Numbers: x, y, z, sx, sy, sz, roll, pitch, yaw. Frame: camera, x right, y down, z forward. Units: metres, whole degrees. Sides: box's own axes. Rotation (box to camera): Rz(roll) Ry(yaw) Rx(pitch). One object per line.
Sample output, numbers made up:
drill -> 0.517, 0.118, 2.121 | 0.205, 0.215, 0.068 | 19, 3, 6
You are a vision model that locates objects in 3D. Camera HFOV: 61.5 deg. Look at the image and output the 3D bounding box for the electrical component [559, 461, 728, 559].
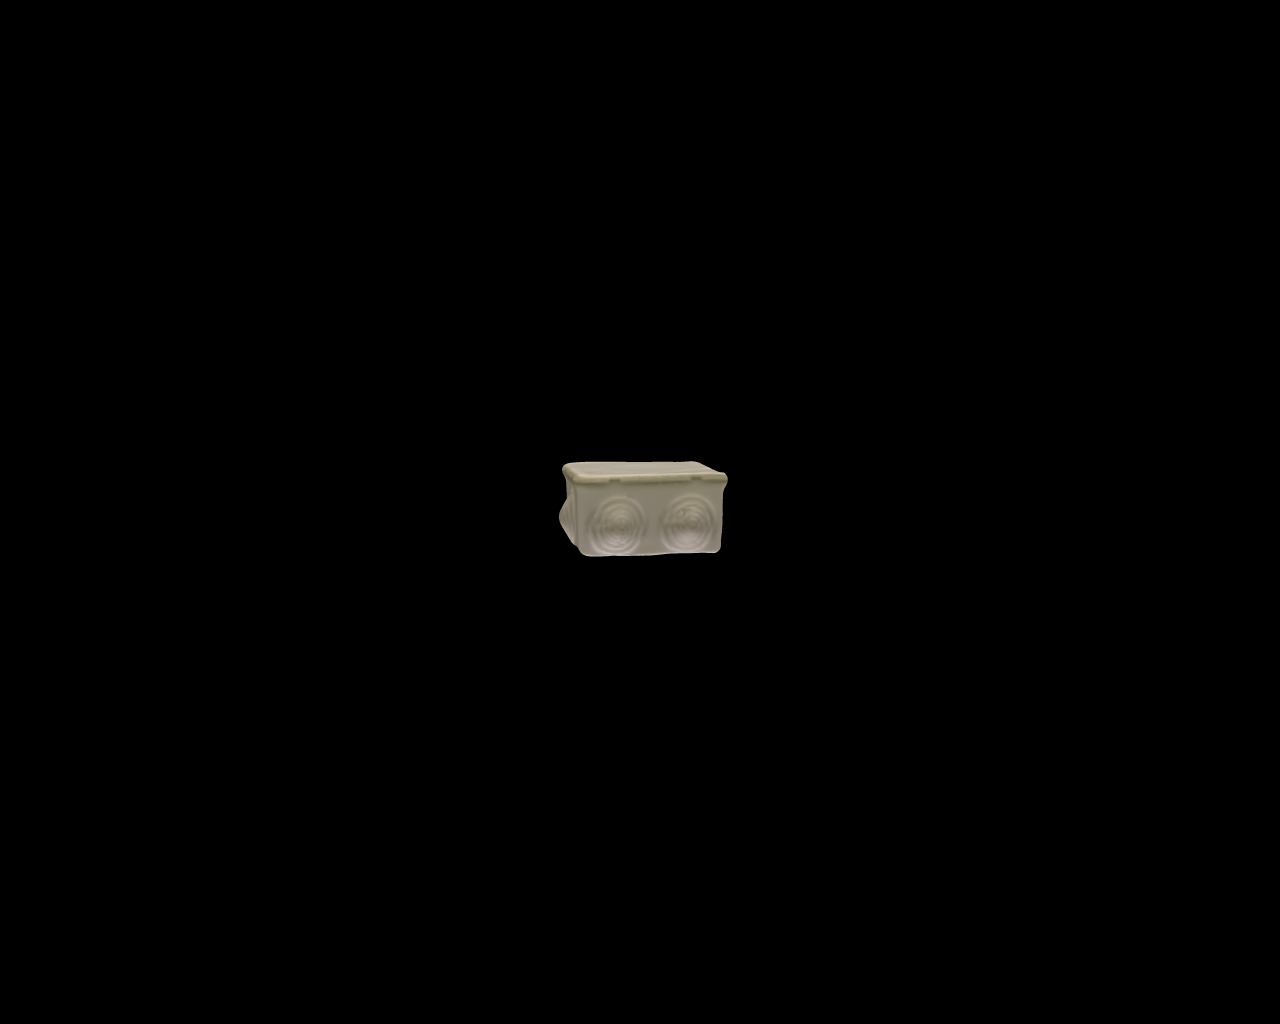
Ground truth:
electrical component -> 0.001, -0.003, 0.650 | 0.100, 0.048, 0.100 | -1, 8, -9
